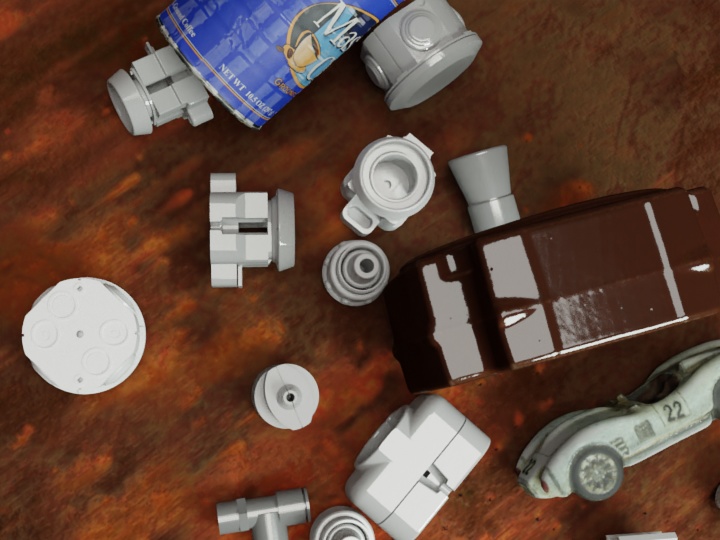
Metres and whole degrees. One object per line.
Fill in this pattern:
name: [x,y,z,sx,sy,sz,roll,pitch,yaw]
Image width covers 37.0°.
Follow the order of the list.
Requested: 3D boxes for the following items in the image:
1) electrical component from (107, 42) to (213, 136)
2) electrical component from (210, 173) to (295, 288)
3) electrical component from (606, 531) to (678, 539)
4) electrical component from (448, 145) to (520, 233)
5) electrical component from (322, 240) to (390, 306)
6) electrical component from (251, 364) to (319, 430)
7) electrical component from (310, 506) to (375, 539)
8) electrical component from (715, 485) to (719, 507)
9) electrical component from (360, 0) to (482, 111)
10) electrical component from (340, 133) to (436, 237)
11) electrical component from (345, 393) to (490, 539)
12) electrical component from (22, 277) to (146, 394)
electrical component: [-0.143,-0.124,0.752,0.055,0.048,0.066,-28,90,-17]
electrical component: [-0.074,-0.027,0.747,0.057,0.058,0.078,-1,85,-5]
electrical component: [0.197,0.223,0.753,0.042,0.063,0.081,-2,127,-7]
electrical component: [0.094,-0.054,0.782,0.044,0.044,0.065,-16,92,-9]
electrical component: [0.000,0.000,0.752,0.048,0.062,0.048,1,85,-8]
electrical component: [-0.050,0.085,0.728,0.043,0.081,0.043,1,85,-8]
electrical component: [-0.011,0.185,0.734,0.043,0.062,0.043,1,85,-9]
electrical component: [0.334,0.150,0.791,0.138,0.052,0.073,-44,92,-10]
electrical component: [0.042,-0.154,0.764,0.080,0.080,0.051,-34,86,-10]
electrical component: [0.021,-0.063,0.764,0.058,0.057,0.078,40,81,-3]
electrical component: [0.036,0.134,0.750,0.059,0.054,0.095,41,81,-3]
electrical component: [-0.187,0.044,0.727,0.080,0.051,0.080,1,85,-8]
